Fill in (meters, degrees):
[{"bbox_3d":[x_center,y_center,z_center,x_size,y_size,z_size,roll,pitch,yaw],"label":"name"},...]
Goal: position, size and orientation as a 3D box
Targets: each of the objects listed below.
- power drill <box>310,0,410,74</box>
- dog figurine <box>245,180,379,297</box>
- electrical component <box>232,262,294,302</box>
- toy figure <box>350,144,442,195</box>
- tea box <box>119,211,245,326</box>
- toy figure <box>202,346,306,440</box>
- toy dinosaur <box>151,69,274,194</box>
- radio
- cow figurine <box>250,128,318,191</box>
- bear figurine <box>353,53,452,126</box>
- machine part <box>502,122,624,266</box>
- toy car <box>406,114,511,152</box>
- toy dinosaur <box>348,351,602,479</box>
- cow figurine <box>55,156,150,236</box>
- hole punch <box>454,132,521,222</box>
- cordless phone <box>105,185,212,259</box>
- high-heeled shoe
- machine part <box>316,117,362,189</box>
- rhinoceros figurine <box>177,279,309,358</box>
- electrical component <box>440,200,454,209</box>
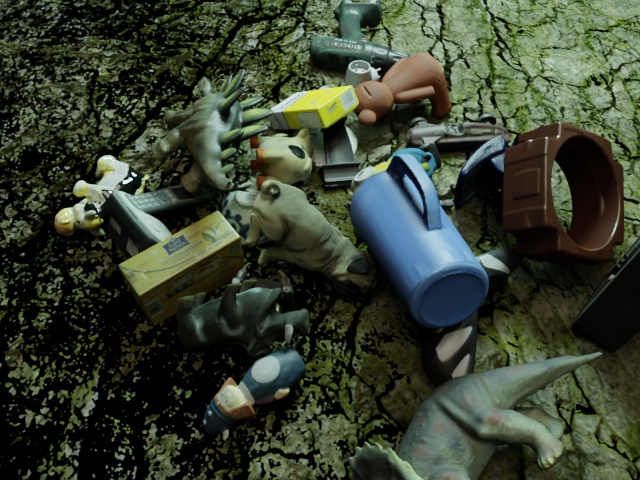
[{"bbox_3d":[0.098,-0.451,1.211,0.232,0.085,0.207,4,60,6],"label":"power drill"},{"bbox_3d":[0.000,-0.004,0.812,0.191,0.172,0.121,17,65,21],"label":"dog figurine"},{"bbox_3d":[-0.092,0.081,0.819,0.102,0.045,0.078,13,52,10],"label":"electrical component"},{"bbox_3d":[0.136,-0.105,0.940,0.180,0.082,0.089,-26,58,-21],"label":"toy figure"},{"bbox_3d":[-0.203,0.042,0.817,0.170,0.098,0.068,-32,61,-24],"label":"tea box"},{"bbox_3d":[-0.093,0.202,0.723,0.154,0.057,0.064,-31,21,-20],"label":"toy figure"},{"bbox_3d":[-0.179,-0.180,0.898,0.198,0.105,0.472,-36,39,17],"label":"toy dinosaur"},{"bbox_3d":[0.447,0.045,0.732,0.073,0.229,0.131,37,57,20],"label":"radio"},{"bbox_3d":[-0.057,-0.145,0.931,0.127,0.085,0.195,0,22,-11],"label":"cow figurine"},{"bbox_3d":[0.151,-0.279,1.068,0.196,0.131,0.120,-35,57,-2],"label":"bear figurine"},{"bbox_3d":[0.376,-0.066,0.831,0.201,0.087,0.201,9,80,-29],"label":"machine part"},{"bbox_3d":[0.266,-0.202,1.032,0.202,0.053,0.089,-4,50,-1],"label":"toy car"},{"bbox_3d":[0.169,0.243,0.646,0.192,0.131,0.405,33,59,21],"label":"toy dinosaur"},{"bbox_3d":[-0.369,-0.063,0.920,0.098,0.068,0.167,21,56,9],"label":"cow figurine"},{"bbox_3d":[0.286,-0.108,0.915,0.092,0.142,0.116,14,63,19],"label":"hole punch"},{"bbox_3d":[-0.245,-0.033,0.896,0.184,0.088,0.147,-22,54,-39],"label":"cordless phone"},{"bbox_3d":[0.241,0.110,0.778,0.249,0.086,0.145,-28,62,-15],"label":"high-heeled shoe"},{"bbox_3d":[0.032,-0.160,0.993,0.084,0.039,0.139,-6,72,0],"label":"machine part"},{"bbox_3d":[-0.111,0.113,0.759,0.190,0.073,0.112,-8,86,7],"label":"rhinoceros figurine"},{"bbox_3d":[0.190,-0.046,0.930,0.094,0.021,0.063,-7,53,-6],"label":"electrical component"}]
